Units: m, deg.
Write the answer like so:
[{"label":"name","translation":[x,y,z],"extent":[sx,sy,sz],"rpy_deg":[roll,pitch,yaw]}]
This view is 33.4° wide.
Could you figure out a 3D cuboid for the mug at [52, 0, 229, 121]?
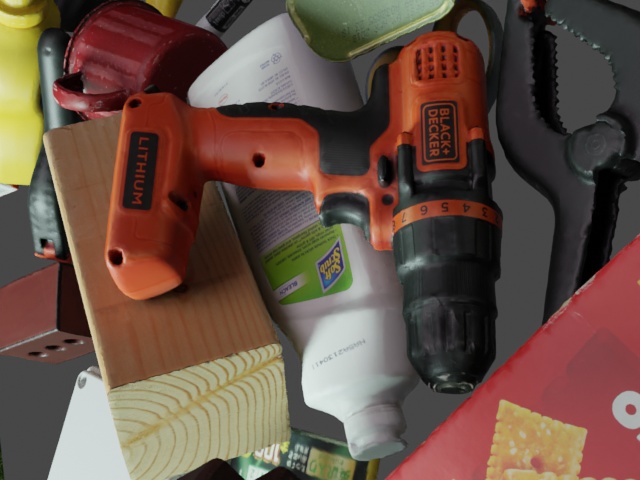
[{"label":"mug","translation":[-0.118,-0.105,0.704],"extent":[0.082,0.117,0.093],"rpy_deg":[25,122,41]}]

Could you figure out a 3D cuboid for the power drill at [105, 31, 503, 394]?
[{"label":"power drill","translation":[-0.006,-0.013,0.521],"extent":[0.188,0.057,0.184],"rpy_deg":[-3,63,8]}]

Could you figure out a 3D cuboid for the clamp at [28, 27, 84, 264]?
[{"label":"clamp","translation":[-0.180,-0.069,0.761],"extent":[0.039,0.120,0.171],"rpy_deg":[10,88,17]}]

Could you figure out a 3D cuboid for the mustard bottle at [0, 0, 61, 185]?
[{"label":"mustard bottle","translation":[-0.222,-0.129,0.786],"extent":[0.192,0.058,0.096],"rpy_deg":[113,157,-57]}]

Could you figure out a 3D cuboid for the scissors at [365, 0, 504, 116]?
[{"label":"scissors","translation":[0.059,-0.034,0.571],"extent":[0.096,0.016,0.202],"rpy_deg":[-5,73,41]}]

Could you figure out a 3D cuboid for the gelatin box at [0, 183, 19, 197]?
[{"label":"gelatin box","translation":[-0.292,-0.072,0.921],"extent":[0.089,0.030,0.073],"rpy_deg":[-14,68,41]}]

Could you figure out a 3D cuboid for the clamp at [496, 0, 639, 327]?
[{"label":"clamp","translation":[0.142,-0.039,0.476],"extent":[0.165,0.036,0.210],"rpy_deg":[-28,62,34]}]

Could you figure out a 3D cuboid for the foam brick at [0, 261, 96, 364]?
[{"label":"foam brick","translation":[-0.188,0.053,0.762],"extent":[0.078,0.052,0.051],"rpy_deg":[-21,63,40]}]

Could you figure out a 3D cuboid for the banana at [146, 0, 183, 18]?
[{"label":"banana","translation":[-0.079,-0.248,0.762],"extent":[0.198,0.037,0.070],"rpy_deg":[-53,45,18]}]

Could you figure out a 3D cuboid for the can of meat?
[{"label":"can of meat","translation":[0.042,-0.143,0.565],"extent":[0.102,0.057,0.083],"rpy_deg":[-19,21,40]}]

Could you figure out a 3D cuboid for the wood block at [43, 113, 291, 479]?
[{"label":"wood block","translation":[-0.092,0.022,0.615],"extent":[0.090,0.090,0.206],"rpy_deg":[87,164,-46]}]

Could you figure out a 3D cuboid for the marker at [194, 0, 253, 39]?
[{"label":"marker","translation":[-0.042,-0.178,0.717],"extent":[0.121,0.020,0.020],"rpy_deg":[-43,51,27]}]

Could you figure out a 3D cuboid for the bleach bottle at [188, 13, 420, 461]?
[{"label":"bleach bottle","translation":[-0.004,0.001,0.592],"extent":[0.103,0.067,0.251],"rpy_deg":[-34,58,34]}]

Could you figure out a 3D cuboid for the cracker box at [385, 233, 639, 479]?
[{"label":"cracker box","translation":[0.139,0.097,0.391],"extent":[0.214,0.071,0.164],"rpy_deg":[-49,59,24]}]
